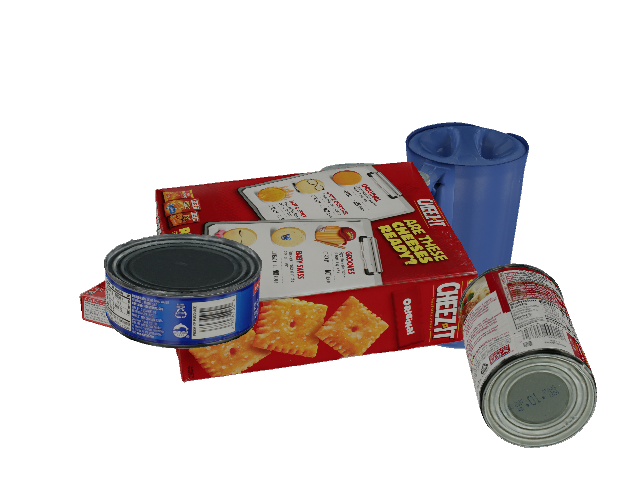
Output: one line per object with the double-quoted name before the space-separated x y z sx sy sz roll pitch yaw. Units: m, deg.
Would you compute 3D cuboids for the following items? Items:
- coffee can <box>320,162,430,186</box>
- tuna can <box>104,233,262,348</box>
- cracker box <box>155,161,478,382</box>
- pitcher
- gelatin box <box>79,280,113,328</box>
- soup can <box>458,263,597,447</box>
"coffee can" 0.047 0.005 1.010 0.103 0.140 0.103 3 14 -1
"tuna can" -0.075 0.027 0.587 0.086 0.034 0.086 3 21 -1
"cracker box" -0.010 0.018 0.806 0.213 0.072 0.164 -7 35 -10
"pitcher" 0.152 0.000 1.202 0.149 0.243 0.145 -5 26 -11
"gelatin box" -0.167 0.058 0.998 0.089 0.030 0.073 13 23 23
"soup can" 0.123 0.067 0.641 0.068 0.068 0.102 0 27 0
